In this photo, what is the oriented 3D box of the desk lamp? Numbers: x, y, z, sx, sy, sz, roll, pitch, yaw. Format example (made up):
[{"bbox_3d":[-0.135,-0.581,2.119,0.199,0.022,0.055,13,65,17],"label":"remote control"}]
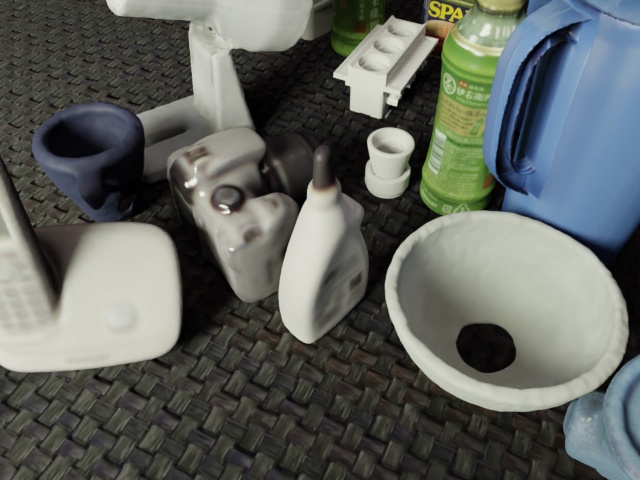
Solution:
[{"bbox_3d":[-0.110,-0.188,0.552,0.204,0.214,0.117,-26,53,-21],"label":"desk lamp"}]

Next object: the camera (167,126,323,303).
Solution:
[{"bbox_3d":[-0.049,-0.044,0.500,0.137,0.101,0.142,-27,54,-22],"label":"camera"}]

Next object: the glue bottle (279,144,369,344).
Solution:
[{"bbox_3d":[0.004,0.001,0.411,0.037,0.173,0.078,36,58,28],"label":"glue bottle"}]

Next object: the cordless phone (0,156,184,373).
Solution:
[{"bbox_3d":[-0.177,0.009,0.396,0.147,0.185,0.094,-7,49,-6],"label":"cordless phone"}]

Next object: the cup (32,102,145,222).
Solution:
[{"bbox_3d":[-0.193,-0.052,0.510,0.092,0.095,0.117,-13,50,-11],"label":"cup"}]

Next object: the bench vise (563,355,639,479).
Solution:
[{"bbox_3d":[0.256,0.102,0.292,0.207,0.220,0.121,15,50,13],"label":"bench vise"}]

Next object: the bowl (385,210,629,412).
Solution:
[{"bbox_3d":[0.129,0.060,0.426,0.167,0.075,0.167,0,48,0],"label":"bowl"}]
